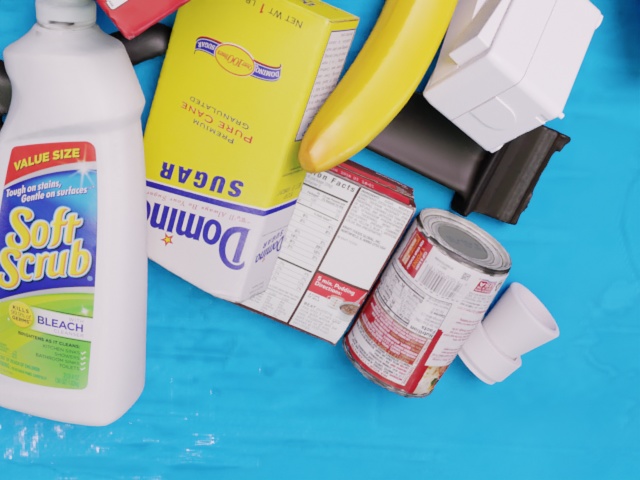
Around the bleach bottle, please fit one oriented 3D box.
[{"bbox_3d":[-0.148,-0.019,0.603,0.103,0.068,0.251,11,116,14],"label":"bleach bottle"}]

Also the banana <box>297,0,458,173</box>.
[{"bbox_3d":[0.042,-0.123,0.575,0.069,0.037,0.198,19,91,-42],"label":"banana"}]

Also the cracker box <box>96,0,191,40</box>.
[{"bbox_3d":[-0.015,-0.198,0.496,0.214,0.164,0.072,-29,116,14],"label":"cracker box"}]

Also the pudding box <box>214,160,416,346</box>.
[{"bbox_3d":[-0.004,0.001,0.668,0.090,0.039,0.114,24,112,-10],"label":"pudding box"}]

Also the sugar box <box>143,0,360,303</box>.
[{"bbox_3d":[-0.051,-0.060,0.610,0.093,0.048,0.176,27,111,20],"label":"sugar box"}]

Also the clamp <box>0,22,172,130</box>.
[{"bbox_3d":[-0.197,-0.063,0.634,0.210,0.036,0.165,7,116,-8],"label":"clamp"}]

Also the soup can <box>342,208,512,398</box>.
[{"bbox_3d":[0.067,0.039,0.672,0.068,0.068,0.102,23,114,-12],"label":"soup can"}]
